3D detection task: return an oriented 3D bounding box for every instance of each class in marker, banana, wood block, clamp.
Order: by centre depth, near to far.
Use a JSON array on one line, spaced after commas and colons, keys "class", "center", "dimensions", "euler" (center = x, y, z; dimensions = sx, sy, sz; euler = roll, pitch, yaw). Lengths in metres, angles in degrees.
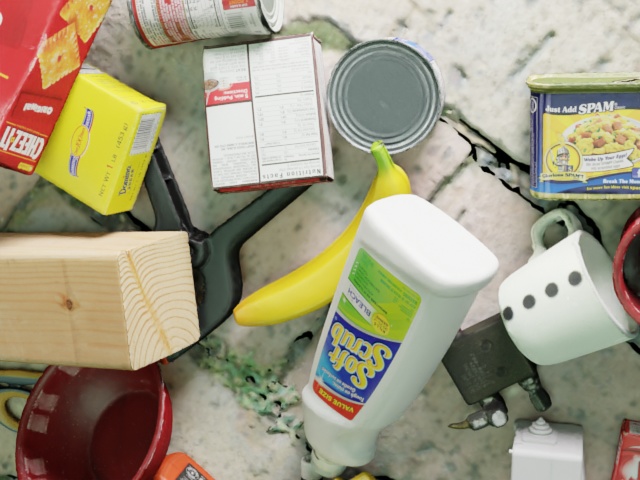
[{"class": "banana", "center": [0.012, 0.008, 0.829], "dimensions": [0.069, 0.037, 0.198], "euler": [32, 116, -16]}, {"class": "wood block", "center": [-0.210, 0.045, 0.851], "dimensions": [0.206, 0.090, 0.091], "euler": [0, 102, 29]}, {"class": "clamp", "center": [-0.090, 0.003, 0.861], "dimensions": [0.165, 0.036, 0.210], "euler": [12, 103, 12]}, {"class": "marker", "center": [-0.006, 0.242, 0.908], "dimensions": [0.020, 0.020, 0.121], "euler": [3, 104, 14]}]

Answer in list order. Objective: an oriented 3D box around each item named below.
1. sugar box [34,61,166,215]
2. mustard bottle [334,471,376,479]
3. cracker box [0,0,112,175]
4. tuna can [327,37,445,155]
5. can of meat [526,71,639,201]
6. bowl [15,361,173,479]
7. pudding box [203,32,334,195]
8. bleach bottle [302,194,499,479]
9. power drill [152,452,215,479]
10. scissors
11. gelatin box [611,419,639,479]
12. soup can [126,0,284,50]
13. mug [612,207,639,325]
[{"class": "sugar box", "center": [-0.212, -0.101, 0.846], "dimensions": [0.176, 0.048, 0.093], "euler": [29, 109, 17]}, {"class": "mustard bottle", "center": [-0.026, 0.257, 0.861], "dimensions": [0.192, 0.058, 0.096], "euler": [-44, 135, 7]}, {"class": "cracker box", "center": [-0.249, -0.180, 0.795], "dimensions": [0.164, 0.072, 0.214], "euler": [26, 92, 19]}, {"class": "tuna can", "center": [0.050, -0.108, 0.797], "dimensions": [0.086, 0.033, 0.086], "euler": [4, 105, 14]}, {"class": "can of meat", "center": [0.198, -0.074, 0.755], "dimensions": [0.102, 0.057, 0.084], "euler": [1, 106, 15]}, {"class": "bowl", "center": [-0.177, 0.160, 0.889], "dimensions": [0.162, 0.055, 0.162], "euler": [-16, 58, 27]}, {"class": "pudding box", "center": [-0.040, -0.094, 0.804], "dimensions": [0.090, 0.039, 0.113], "euler": [-5, 88, 8]}, {"class": "bleach bottle", "center": [0.044, 0.093, 0.808], "dimensions": [0.103, 0.067, 0.251], "euler": [43, 131, 31]}, {"class": "power drill", "center": [-0.140, 0.292, 0.936], "dimensions": [0.184, 0.057, 0.188], "euler": [42, 109, -2]}, {"class": "scissors", "center": [-0.323, 0.137, 0.968], "dimensions": [0.202, 0.016, 0.096], "euler": [-10, 101, 17]}, {"class": "gelatin box", "center": [0.269, 0.183, 0.814], "dimensions": [0.089, 0.030, 0.073], "euler": [10, 106, 12]}, {"class": "soup can", "center": [-0.084, -0.181, 0.796], "dimensions": [0.102, 0.068, 0.068], "euler": [-4, 103, 15]}, {"class": "mug", "center": [0.264, 0.011, 0.744], "dimensions": [0.117, 0.081, 0.093], "euler": [-13, 100, 17]}]
